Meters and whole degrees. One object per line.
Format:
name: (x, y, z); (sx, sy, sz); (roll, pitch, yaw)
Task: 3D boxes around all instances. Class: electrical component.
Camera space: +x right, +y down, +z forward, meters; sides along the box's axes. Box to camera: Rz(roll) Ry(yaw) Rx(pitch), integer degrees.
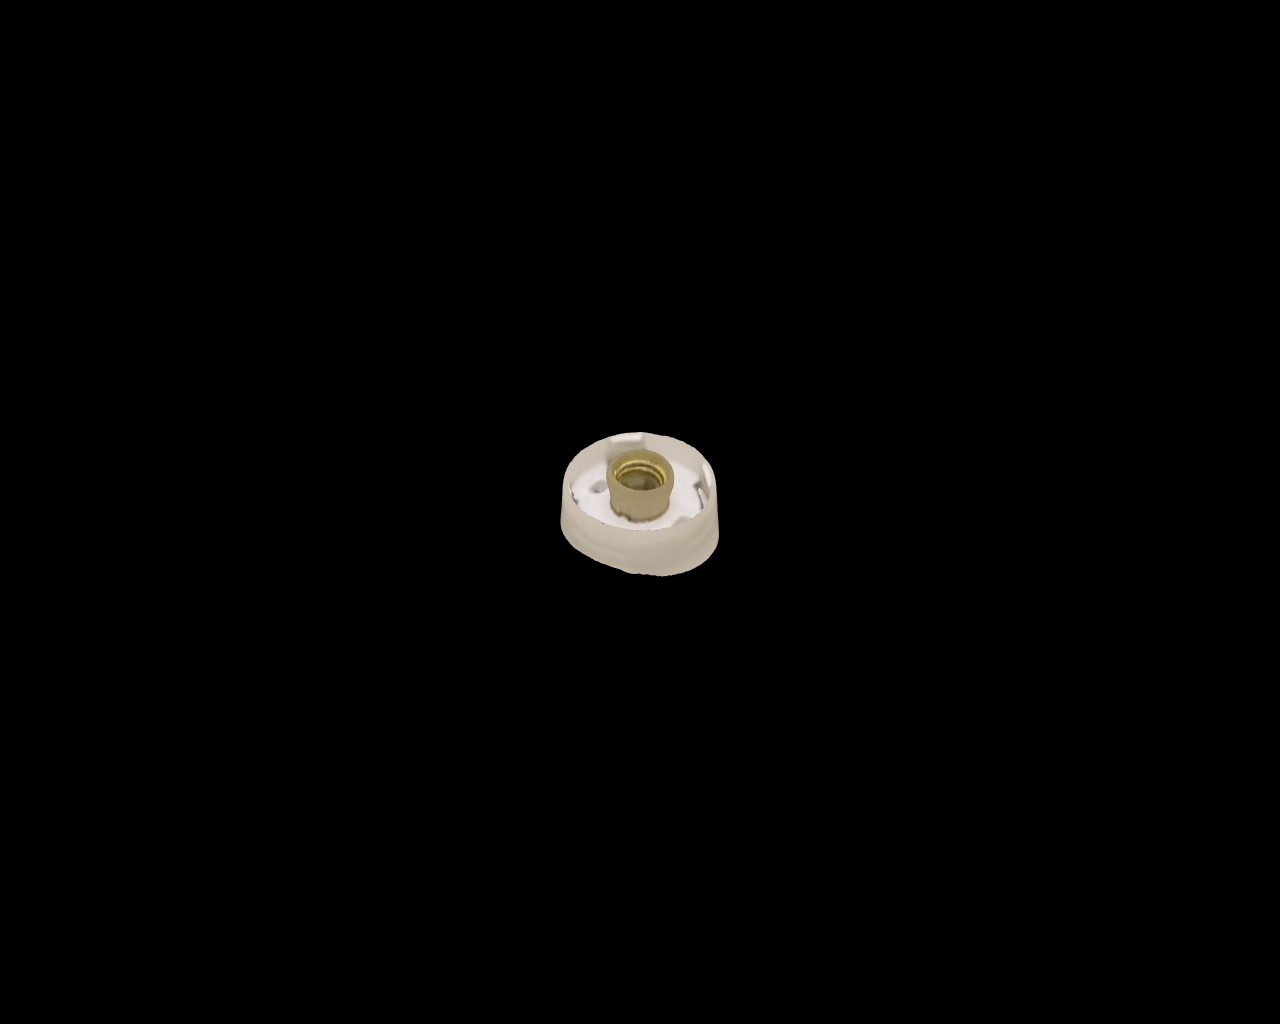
electrical component: (0.001, -0.003, 0.650); (0.099, 0.064, 0.099); (0, 43, 0)
